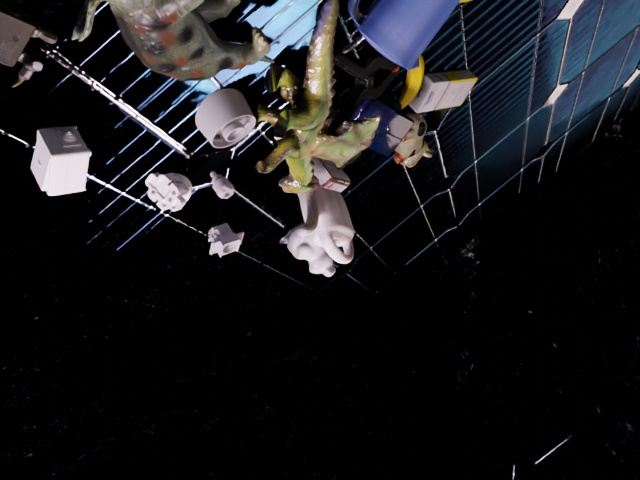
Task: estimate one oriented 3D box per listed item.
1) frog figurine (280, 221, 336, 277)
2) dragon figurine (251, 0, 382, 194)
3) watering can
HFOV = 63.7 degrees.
[{"bbox_3d":[-0.014,0.025,1.411,0.138,0.162,0.120,-4,138,-50],"label":"frog figurine"},{"bbox_3d":[0.010,-0.229,0.963,0.243,0.124,0.402,4,137,-39],"label":"dragon figurine"},{"bbox_3d":[0.004,-0.061,1.208,0.103,0.228,0.344,-24,159,14],"label":"watering can"}]
